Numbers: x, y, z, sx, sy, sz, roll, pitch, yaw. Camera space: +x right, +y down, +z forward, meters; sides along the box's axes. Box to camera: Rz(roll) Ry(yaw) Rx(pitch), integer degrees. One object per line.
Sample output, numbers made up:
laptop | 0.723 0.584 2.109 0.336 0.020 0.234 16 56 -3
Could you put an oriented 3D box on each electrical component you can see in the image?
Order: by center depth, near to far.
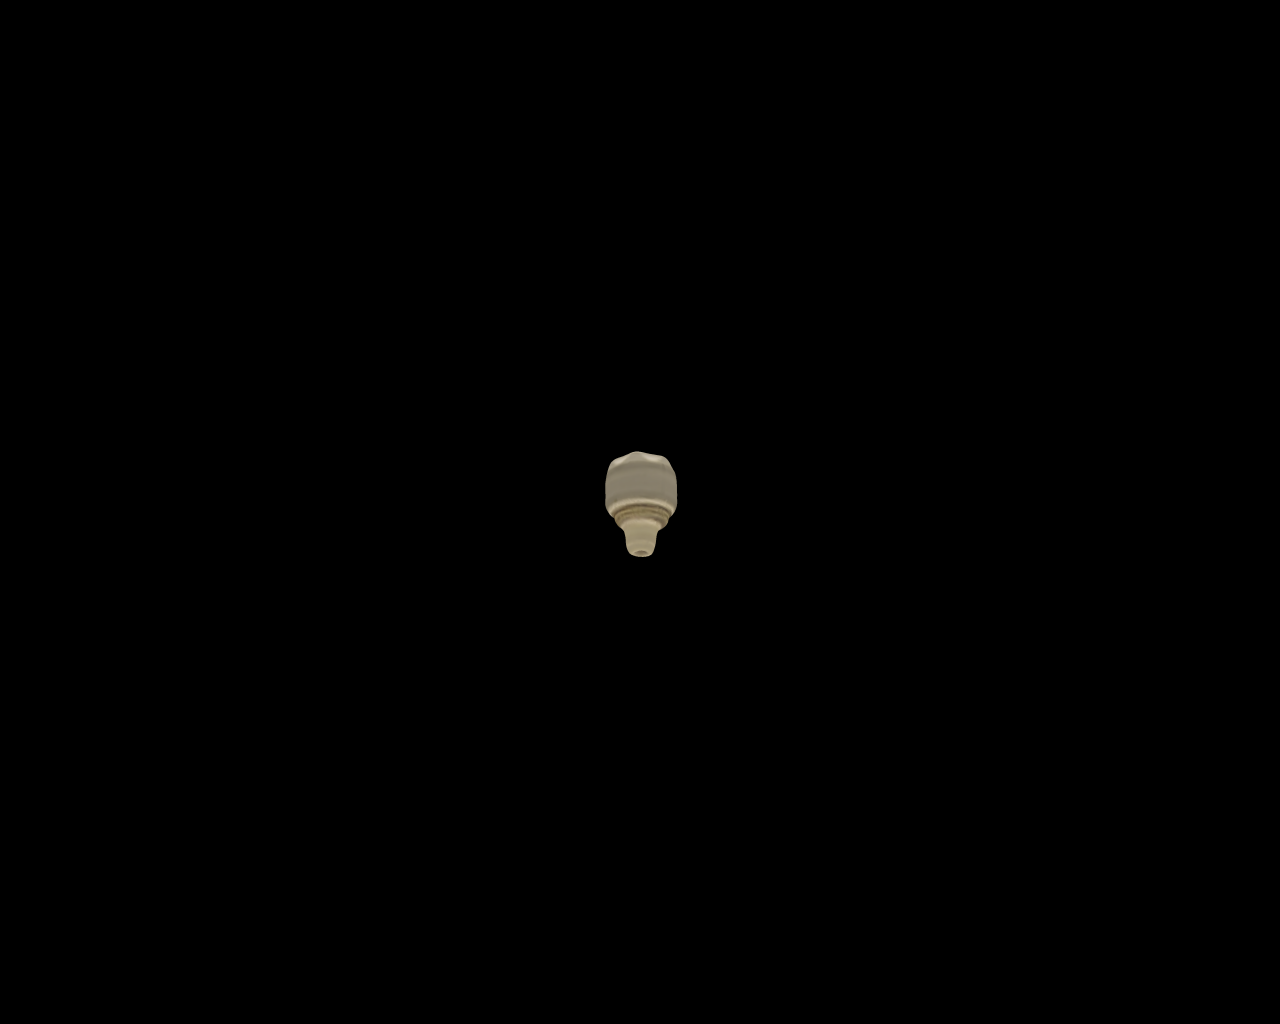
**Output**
electrical component | 0.001 -0.003 0.650 0.043 0.062 0.043 0 -23 0
